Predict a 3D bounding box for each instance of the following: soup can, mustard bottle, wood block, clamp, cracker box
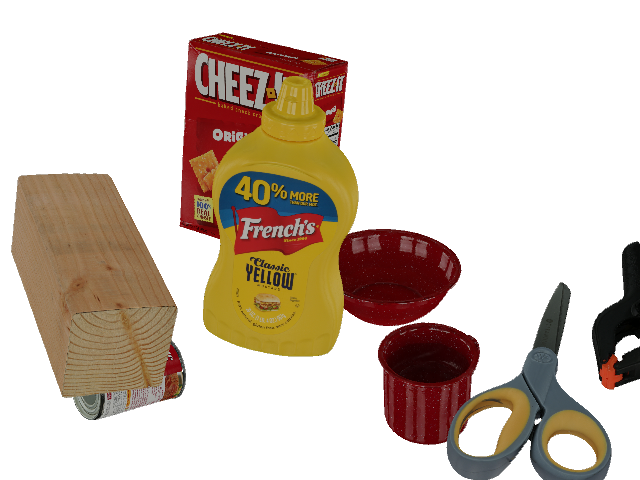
[{"bbox_3d":[-0.202,0.144,1.117,0.102,0.068,0.069,-11,7,-40],"label":"soup can"},{"bbox_3d":[-0.025,-0.017,0.711,0.096,0.192,0.058,12,29,9],"label":"mustard bottle"},{"bbox_3d":[-0.206,0.032,0.947,0.090,0.091,0.206,-3,36,-28],"label":"wood block"},{"bbox_3d":[0.295,0.065,0.978,0.171,0.039,0.120,-35,39,-26],"label":"clamp"},{"bbox_3d":[-0.066,-0.098,1.139,0.164,0.214,0.072,18,26,27],"label":"cracker box"}]

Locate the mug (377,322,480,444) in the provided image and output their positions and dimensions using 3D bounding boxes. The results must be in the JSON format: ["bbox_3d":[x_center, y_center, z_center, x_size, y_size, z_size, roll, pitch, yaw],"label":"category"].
[{"bbox_3d":[0.109,0.132,1.015,0.093,0.081,0.117,27,43,37],"label":"mug"}]

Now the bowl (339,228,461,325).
[{"bbox_3d":[0.075,0.048,1.200,0.162,0.055,0.162,0,30,0],"label":"bowl"}]

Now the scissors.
[{"bbox_3d":[0.145,0.084,0.630,0.096,0.016,0.201,20,36,29],"label":"scissors"}]
